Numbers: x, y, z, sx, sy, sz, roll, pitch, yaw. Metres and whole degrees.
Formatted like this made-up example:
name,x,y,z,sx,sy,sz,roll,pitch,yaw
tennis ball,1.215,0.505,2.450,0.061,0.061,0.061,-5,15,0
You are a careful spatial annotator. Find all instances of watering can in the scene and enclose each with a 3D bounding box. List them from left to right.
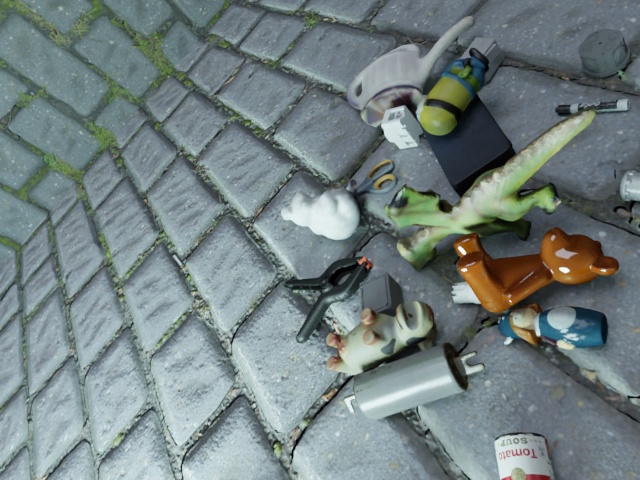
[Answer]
name,x,y,z,sx,sy,sz,roll,pitch,yaw
watering can,0.208,-0.392,1.221,0.344,0.102,0.230,-20,49,31

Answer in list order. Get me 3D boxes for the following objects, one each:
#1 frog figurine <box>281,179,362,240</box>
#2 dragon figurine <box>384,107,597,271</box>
name,x,y,z,sx,sy,sz,roll,pitch,yaw
frog figurine,0.003,-0.055,1.097,0.135,0.160,0.124,-44,60,62
dragon figurine,0.224,-0.061,0.810,0.243,0.401,0.125,-10,61,-12
